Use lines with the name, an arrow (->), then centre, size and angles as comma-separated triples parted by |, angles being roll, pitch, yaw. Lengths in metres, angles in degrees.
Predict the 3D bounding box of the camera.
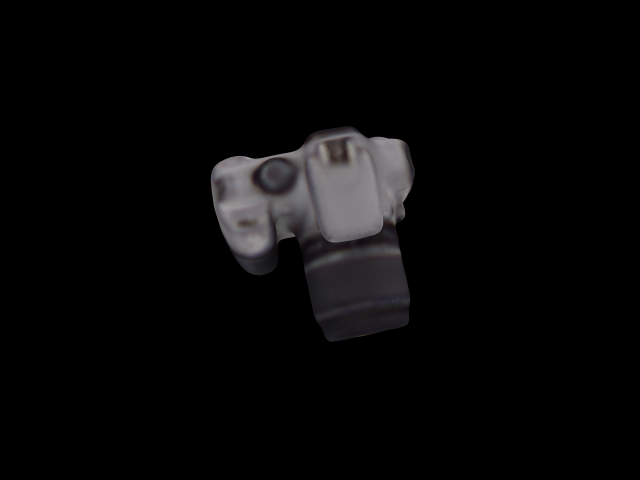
camera -> 0.004, 0.001, 0.400 | 0.143, 0.101, 0.137 | -11, 78, -2
